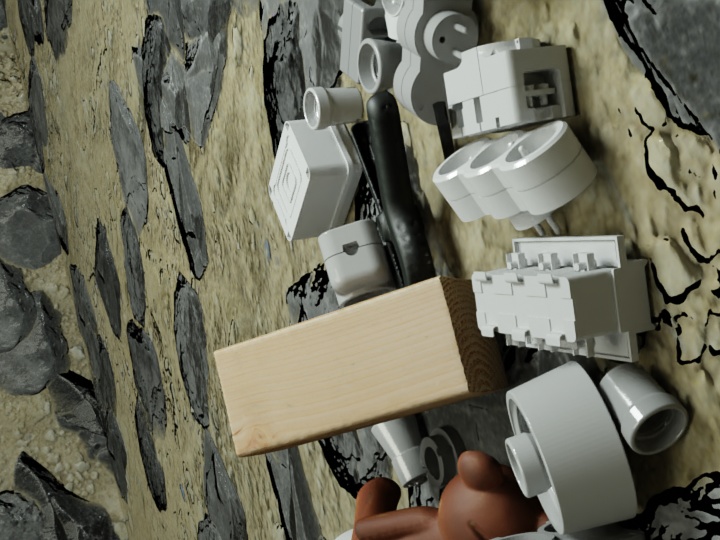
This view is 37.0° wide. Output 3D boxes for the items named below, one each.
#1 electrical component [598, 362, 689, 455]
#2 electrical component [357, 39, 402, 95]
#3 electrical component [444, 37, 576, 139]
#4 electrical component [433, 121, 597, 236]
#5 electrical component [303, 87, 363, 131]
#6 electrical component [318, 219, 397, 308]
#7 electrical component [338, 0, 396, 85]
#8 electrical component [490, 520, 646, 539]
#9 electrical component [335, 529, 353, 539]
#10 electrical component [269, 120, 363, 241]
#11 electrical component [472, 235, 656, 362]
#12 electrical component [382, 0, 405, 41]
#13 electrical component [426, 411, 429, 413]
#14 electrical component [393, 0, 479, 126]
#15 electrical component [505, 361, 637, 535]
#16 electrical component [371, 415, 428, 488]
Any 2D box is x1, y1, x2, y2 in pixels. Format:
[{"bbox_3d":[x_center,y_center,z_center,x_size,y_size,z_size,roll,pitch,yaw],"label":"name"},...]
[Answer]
[{"bbox_3d":[0.174,0.084,0.666,0.046,0.040,0.040,-120,30,-51],"label":"electrical component"},{"bbox_3d":[0.031,-0.167,0.874,0.045,0.055,0.045,170,90,-67],"label":"electrical component"},{"bbox_3d":[0.100,-0.125,0.738,0.089,0.050,0.055,179,82,-67],"label":"electrical component"},{"bbox_3d":[0.112,-0.052,0.739,0.073,0.052,0.138,52,159,-16],"label":"electrical component"},{"bbox_3d":[-0.025,-0.155,1.022,0.040,0.046,0.040,170,90,-67],"label":"electrical component"},{"bbox_3d":[0.000,0.000,0.979,0.095,0.054,0.059,65,-172,-73],"label":"electrical component"},{"bbox_3d":[0.005,-0.205,0.930,0.076,0.047,0.065,-131,39,-51],"label":"electrical component"},{"bbox_3d":[0.110,0.213,0.718,0.089,0.150,0.061,159,99,-67],"label":"electrical component"},{"bbox_3d":[0.010,0.302,1.047,0.060,0.108,0.108,175,86,-73],"label":"electrical component"},{"bbox_3d":[-0.046,-0.091,1.078,0.113,0.057,0.078,112,142,-50],"label":"electrical component"},{"bbox_3d":[0.129,0.019,0.712,0.121,0.063,0.078,-178,79,-67],"label":"electrical component"},{"bbox_3d":[0.037,-0.226,0.853,0.079,0.044,0.077,-139,45,-57],"label":"electrical component"},{"bbox_3d":[0.021,0.081,0.974,0.121,0.079,0.063,19,97,64],"label":"electrical component"},{"bbox_3d":[0.063,-0.174,0.794,0.073,0.052,0.138,-131,38,-59],"label":"electrical component"},{"bbox_3d":[0.130,0.120,0.705,0.108,0.060,0.108,161,90,-88],"label":"electrical component"},{"bbox_3d":[0.043,0.168,0.997,0.065,0.044,0.044,64,152,23],"label":"electrical component"}]
